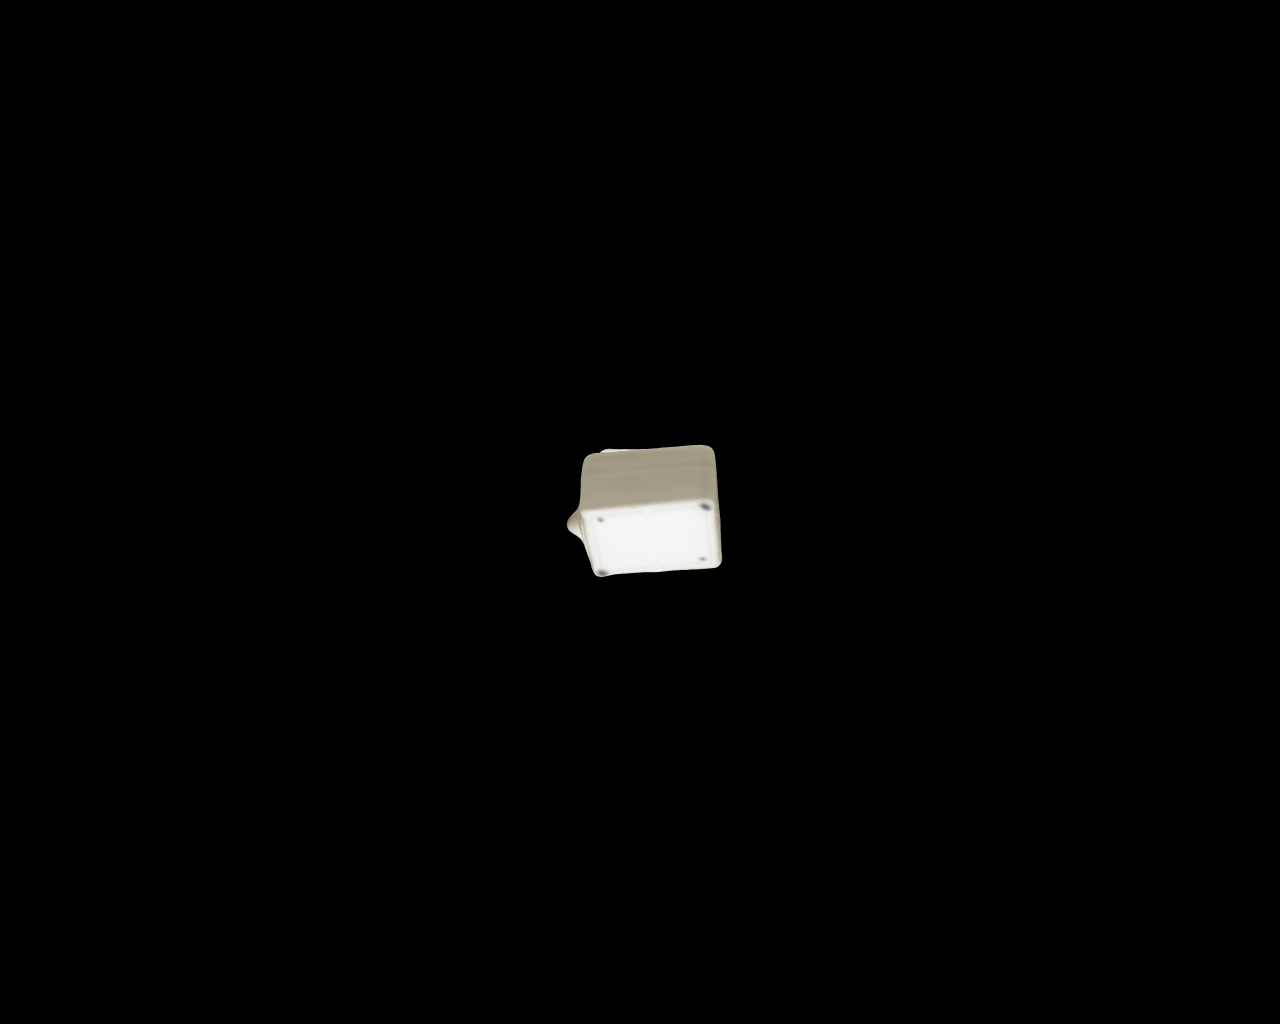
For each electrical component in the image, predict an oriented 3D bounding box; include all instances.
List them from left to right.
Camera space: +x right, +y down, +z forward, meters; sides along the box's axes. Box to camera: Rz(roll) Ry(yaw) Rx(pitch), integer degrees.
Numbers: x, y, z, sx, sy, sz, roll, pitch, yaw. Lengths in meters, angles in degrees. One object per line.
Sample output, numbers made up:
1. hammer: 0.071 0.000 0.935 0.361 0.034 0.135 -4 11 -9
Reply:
1. electrical component: 0.001 -0.003 0.650 0.096 0.061 0.061 -4 44 4
